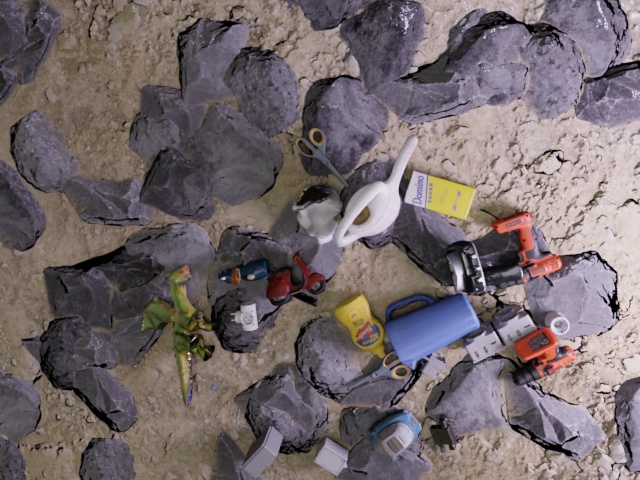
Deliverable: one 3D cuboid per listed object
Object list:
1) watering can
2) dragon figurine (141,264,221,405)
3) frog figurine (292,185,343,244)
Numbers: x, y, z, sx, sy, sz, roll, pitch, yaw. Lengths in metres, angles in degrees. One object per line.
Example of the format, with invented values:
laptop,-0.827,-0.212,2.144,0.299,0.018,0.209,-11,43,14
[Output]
watering can,0.164,-0.113,1.364,0.105,0.224,0.345,43,101,19
dragon figurine,-0.445,0.277,1.572,0.244,0.122,0.408,20,98,23
frog figurine,0.004,-0.074,1.465,0.137,0.125,0.156,-29,129,3
